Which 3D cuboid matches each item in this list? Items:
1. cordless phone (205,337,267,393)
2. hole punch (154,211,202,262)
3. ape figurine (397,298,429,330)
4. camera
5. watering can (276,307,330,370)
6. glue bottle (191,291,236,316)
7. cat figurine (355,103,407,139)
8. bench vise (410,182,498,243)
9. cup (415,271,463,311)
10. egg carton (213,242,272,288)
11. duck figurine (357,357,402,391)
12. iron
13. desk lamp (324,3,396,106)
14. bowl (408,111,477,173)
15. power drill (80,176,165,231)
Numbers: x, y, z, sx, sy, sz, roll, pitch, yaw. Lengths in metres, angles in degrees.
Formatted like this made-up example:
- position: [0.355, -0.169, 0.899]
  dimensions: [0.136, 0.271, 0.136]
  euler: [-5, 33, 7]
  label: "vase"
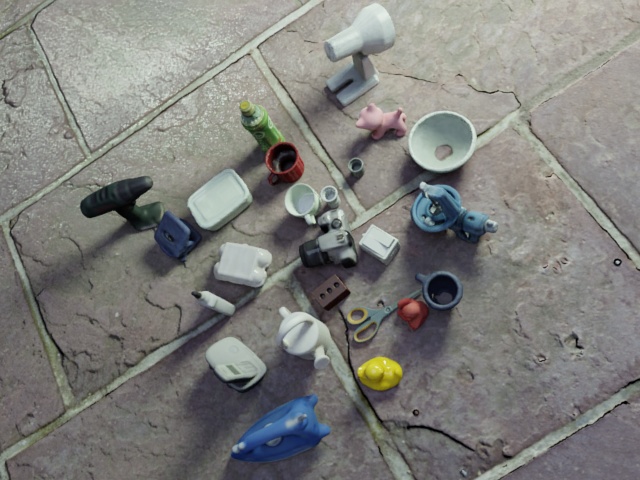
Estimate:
- position: [-0.220, 0.293, 1.362]
  dimensions: [0.147, 0.185, 0.094]
  euler: [35, 85, 22]
  label: "cordless phone"
- position: [-0.393, -0.009, 1.551]
  dimensions: [0.108, 0.091, 0.101]
  euler: [38, 86, 22]
  label: "hole punch"
- position: [0.214, 0.168, 1.336]
  dimensions: [0.076, 0.092, 0.078]
  euler: [-13, 70, 11]
  label: "ape figurine"
- position: [0.013, 0.005, 1.435]
  dimensions: [0.136, 0.101, 0.143]
  euler: [-17, 70, 9]
  label: "camera"
- position: [-0.039, 0.223, 1.331]
  dimensions: [0.172, 0.194, 0.101]
  euler: [25, 81, 21]
  label: "watering can"
- position: [-0.275, 0.151, 1.427]
  dimensions: [0.078, 0.173, 0.037]
  euler: [21, 80, 20]
  label: "glue bottle"
- position: [0.157, -0.316, 1.486]
  dimensions: [0.127, 0.118, 0.067]
  euler: [-10, 71, 12]
  label: "cat figurine"
- position: [0.304, -0.079, 1.319]
  dimensions: [0.207, 0.220, 0.121]
  euler: [1, 74, 15]
  label: "bench vise"
- position: [0.275, 0.120, 1.333]
  dimensions: [0.117, 0.095, 0.092]
  euler: [30, 83, 21]
  label: "cup"
- position: [-0.201, 0.064, 1.490]
  dimensions: [0.150, 0.069, 0.107]
  euler: [9, 76, 17]
  label: "egg carton"
- position: [0.135, 0.306, 1.318]
  dimensions: [0.104, 0.086, 0.077]
  euler: [-3, 73, 14]
  label: "duck figurine"
- position: [-0.115, 0.449, 1.310]
  dimensions: [0.258, 0.142, 0.118]
  euler: [-27, 68, 5]
  label: "iron"
- position: [0.100, -0.487, 1.502]
  dimensions: [0.203, 0.214, 0.117]
  euler: [-37, 68, 2]
  label: "desk lamp"
- position: [0.308, -0.236, 1.445]
  dimensions: [0.167, 0.075, 0.167]
  euler: [-4, 72, 14]
  label: "bowl"
- position: [-0.510, -0.098, 1.546]
  dimensions: [0.229, 0.209, 0.075]
  euler: [-15, 70, 10]
  label: "power drill"
